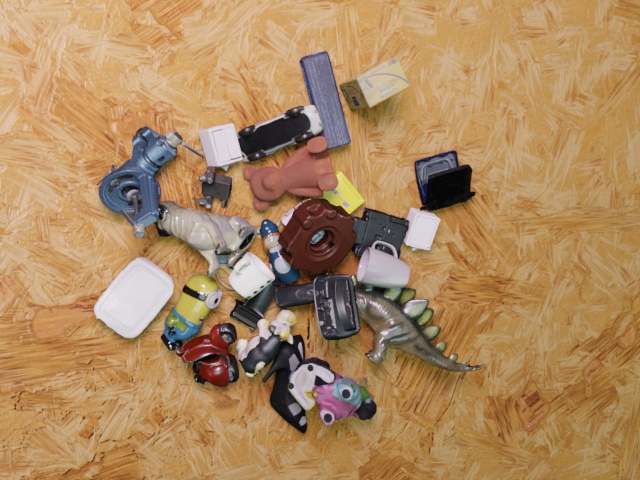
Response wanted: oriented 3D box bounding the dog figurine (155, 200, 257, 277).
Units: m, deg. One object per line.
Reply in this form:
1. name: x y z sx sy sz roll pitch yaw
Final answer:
1. dog figurine: -0.252 -0.036 1.179 0.191 0.172 0.121 40 118 14

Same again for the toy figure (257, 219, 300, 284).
1. toy figure: -0.095 0.024 1.229 0.064 0.058 0.154 -30 105 -22

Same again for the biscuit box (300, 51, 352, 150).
1. biscuit box: 0.011 -0.303 1.174 0.063 0.059 0.202 -17 105 -5

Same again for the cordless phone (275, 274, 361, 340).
1. cordless phone: -0.009 0.155 1.199 0.184 0.088 0.146 -10 80 10

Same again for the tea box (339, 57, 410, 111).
1. tea box: 0.110 -0.324 1.130 0.098 0.170 0.068 -28 104 -2

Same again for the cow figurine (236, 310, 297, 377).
1. cow figurine: -0.118 0.235 1.232 0.068 0.098 0.167 37 109 -30

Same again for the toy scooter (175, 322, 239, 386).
1. toy scooter: -0.255 0.269 1.220 0.135 0.075 0.183 -11 126 -19

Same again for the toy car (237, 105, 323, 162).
1. toy car: -0.092 -0.228 1.156 0.202 0.056 0.073 -19 100 16

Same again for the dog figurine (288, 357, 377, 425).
1. dog figurine: 0.042 0.358 1.279 0.192 0.219 0.108 33 92 24

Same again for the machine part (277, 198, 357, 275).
1. machine part: -0.002 -0.004 1.182 0.179 0.056 0.179 -17 129 -21

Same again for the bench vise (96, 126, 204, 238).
1. bench vise: -0.352 -0.109 1.078 0.224 0.241 0.128 -27 141 8

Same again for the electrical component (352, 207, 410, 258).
1. electrical component: 0.131 -0.011 1.260 0.134 0.058 0.114 12 98 -13

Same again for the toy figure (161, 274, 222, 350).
1. toy figure: -0.295 0.160 1.211 0.089 0.082 0.180 38 96 -17

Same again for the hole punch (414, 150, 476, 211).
1. hole punch: 0.285 -0.139 1.255 0.142 0.092 0.115 -18 134 -8

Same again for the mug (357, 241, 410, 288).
1. mug: 0.148 0.060 1.212 0.107 0.080 0.109 19 58 -9

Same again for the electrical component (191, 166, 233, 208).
1. electrical component: -0.232 -0.110 1.161 0.078 0.045 0.102 19 139 -8

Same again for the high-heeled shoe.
1. high-heeled shoe: -0.056 0.351 1.316 0.145 0.086 0.248 -45 127 -29

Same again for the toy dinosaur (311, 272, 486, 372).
1. toy dinosaur: 0.172 0.200 1.271 0.471 0.105 0.198 39 91 -5

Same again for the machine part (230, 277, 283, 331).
1. machine part: -0.145 0.140 1.255 0.084 0.039 0.139 37 95 -10

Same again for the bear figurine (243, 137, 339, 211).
1. bear figurine: -0.067 -0.137 1.154 0.196 0.132 0.120 -14 91 -1
